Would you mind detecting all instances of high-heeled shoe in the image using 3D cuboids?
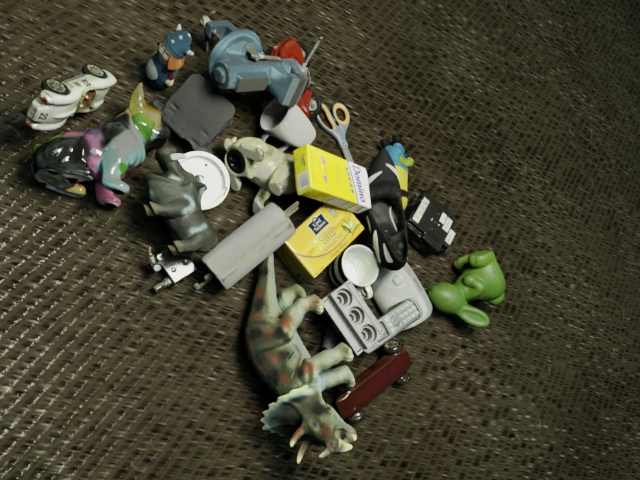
[{"bbox_3d":[0.139,-0.064,1.081,0.086,0.145,0.248,-3,94,-10],"label":"high-heeled shoe"}]

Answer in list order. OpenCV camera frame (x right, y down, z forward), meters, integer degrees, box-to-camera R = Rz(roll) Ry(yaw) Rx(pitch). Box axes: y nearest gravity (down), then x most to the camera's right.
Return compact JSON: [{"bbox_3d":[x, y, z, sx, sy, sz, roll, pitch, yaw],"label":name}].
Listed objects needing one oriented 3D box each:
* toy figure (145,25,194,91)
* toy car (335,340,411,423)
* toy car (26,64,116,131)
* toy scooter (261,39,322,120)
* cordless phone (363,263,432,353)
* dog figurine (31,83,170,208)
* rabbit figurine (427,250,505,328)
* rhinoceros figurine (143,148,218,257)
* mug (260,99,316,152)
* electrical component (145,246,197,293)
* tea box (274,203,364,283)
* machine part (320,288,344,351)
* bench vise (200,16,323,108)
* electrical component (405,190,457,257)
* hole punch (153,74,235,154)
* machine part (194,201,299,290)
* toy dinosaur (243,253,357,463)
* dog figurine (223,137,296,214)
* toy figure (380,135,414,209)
[{"bbox_3d":[-0.277,-0.328,0.981,0.064,0.154,0.058,42,57,-14],"label":"toy figure"},{"bbox_3d":[0.104,0.279,1.069,0.202,0.053,0.089,-30,111,-31],"label":"toy car"},{"bbox_3d":[-0.402,-0.231,0.872,0.056,0.073,0.202,40,28,-13],"label":"toy car"},{"bbox_3d":[-0.076,-0.341,1.147,0.135,0.075,0.183,-14,87,-30],"label":"toy scooter"},{"bbox_3d":[0.128,0.136,1.112,0.184,0.089,0.146,-31,92,-25],"label":"cordless phone"},{"bbox_3d":[-0.364,-0.174,0.919,0.191,0.108,0.219,19,62,-20],"label":"dog figurine"},{"bbox_3d":[0.325,0.121,1.224,0.170,0.121,0.159,-24,94,-14],"label":"rabbit figurine"},{"bbox_3d":[-0.236,-0.063,0.907,0.112,0.073,0.190,-25,92,-24],"label":"rhinoceros figurine"},{"bbox_3d":[-0.065,-0.225,1.111,0.107,0.081,0.109,29,96,-43],"label":"mug"},{"bbox_3d":[-0.259,0.037,0.945,0.102,0.045,0.078,-28,88,-32],"label":"electrical component"},{"bbox_3d":[-0.002,-0.003,1.087,0.098,0.068,0.169,50,59,-8],"label":"tea box"},{"bbox_3d":[0.036,0.171,1.074,0.084,0.039,0.139,30,61,-27],"label":"machine part"},{"bbox_3d":[-0.138,-0.356,1.033,0.223,0.128,0.241,-28,65,-34],"label":"bench vise"},{"bbox_3d":[0.252,-0.030,1.243,0.134,0.058,0.115,42,62,-12],"label":"electrical component"},{"bbox_3d":[-0.235,-0.239,1.030,0.142,0.092,0.116,44,87,-14],"label":"hole punch"},{"bbox_3d":[-0.130,0.011,0.979,0.243,0.079,0.079,-41,97,-14],"label":"machine part"},{"bbox_3d":[-0.064,0.197,0.958,0.192,0.131,0.405,-26,67,-22],"label":"toy dinosaur"},{"bbox_3d":[-0.084,-0.158,1.083,0.190,0.121,0.172,-37,98,-46],"label":"dog figurine"},{"bbox_3d":[0.165,-0.144,1.216,0.089,0.082,0.180,20,64,-22],"label":"toy figure"}]
